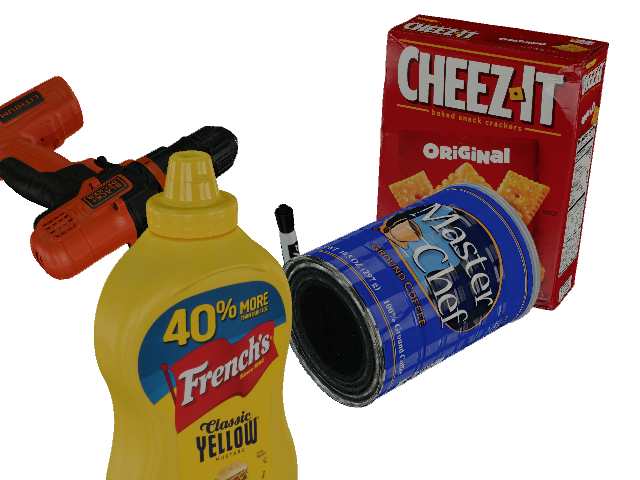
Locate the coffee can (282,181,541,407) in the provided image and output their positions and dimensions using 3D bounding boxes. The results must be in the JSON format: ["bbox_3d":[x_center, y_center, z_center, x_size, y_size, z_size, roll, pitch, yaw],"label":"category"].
[{"bbox_3d":[0.058,0.032,0.693,0.140,0.103,0.103,-24,13,-31],"label":"coffee can"}]

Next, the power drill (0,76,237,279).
[{"bbox_3d":[-0.183,-0.066,0.861,0.184,0.057,0.188,-35,48,-25],"label":"power drill"}]

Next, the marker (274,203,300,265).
[{"bbox_3d":[-0.030,0.016,1.101,0.020,0.121,0.020,-6,33,4],"label":"marker"}]

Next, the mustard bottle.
[{"bbox_3d":[-0.057,0.053,0.499,0.096,0.192,0.058,-13,21,-34],"label":"mustard bottle"}]

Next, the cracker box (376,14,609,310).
[{"bbox_3d":[0.133,-0.063,0.872,0.164,0.214,0.072,14,28,25],"label":"cracker box"}]
